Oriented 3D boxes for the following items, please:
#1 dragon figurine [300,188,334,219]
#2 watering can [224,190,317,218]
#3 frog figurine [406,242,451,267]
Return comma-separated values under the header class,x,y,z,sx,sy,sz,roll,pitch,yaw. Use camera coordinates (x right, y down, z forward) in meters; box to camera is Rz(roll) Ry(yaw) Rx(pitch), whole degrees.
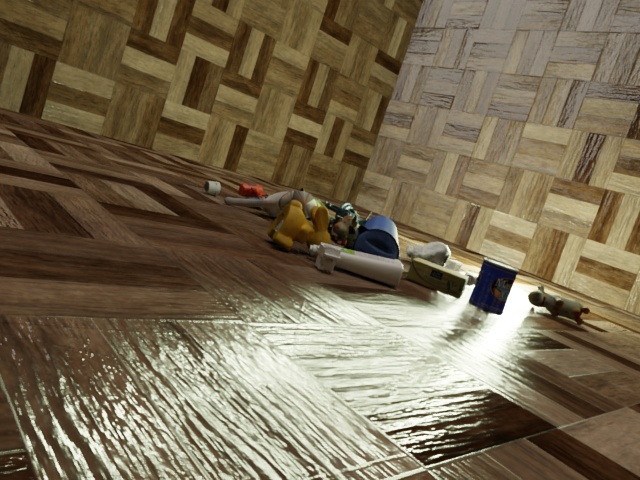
class,x,y,z,sx,sy,sz,roll,pitch,yaw
dragon figurine,0.007,-0.115,2.284,0.241,0.121,0.416,24,14,-20
watering can,-0.161,-0.130,1.914,0.347,0.104,0.224,3,-2,-32
frog figurine,0.421,0.047,2.011,0.160,0.120,0.139,31,28,7
